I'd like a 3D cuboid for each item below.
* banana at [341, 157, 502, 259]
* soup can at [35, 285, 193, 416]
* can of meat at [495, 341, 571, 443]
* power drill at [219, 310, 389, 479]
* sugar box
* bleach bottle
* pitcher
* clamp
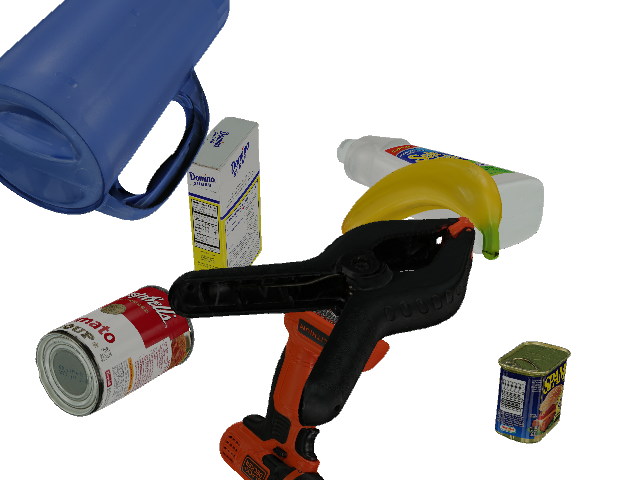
[{"bbox_3d":[0.076,-0.029,0.791,0.037,0.069,0.198,36,-12,-24],"label":"banana"},{"bbox_3d":[-0.154,0.082,0.801,0.069,0.068,0.102,0,17,36],"label":"soup can"},{"bbox_3d":[0.233,0.167,1.177,0.058,0.084,0.101,12,15,30],"label":"can of meat"},{"bbox_3d":[-0.006,0.163,0.966,0.057,0.188,0.185,12,13,-46],"label":"power drill"},{"bbox_3d":[-0.101,-0.035,1.138,0.048,0.176,0.093,14,42,18],"label":"sugar box"},{"bbox_3d":[0.099,-0.059,1.074,0.102,0.068,0.251,-14,26,-36],"label":"bleach bottle"},{"bbox_3d":[-0.166,-0.139,0.881,0.145,0.149,0.242,12,50,25],"label":"pitcher"},{"bbox_3d":[0.022,0.033,0.545,0.171,0.039,0.120,-19,45,-25],"label":"clamp"}]
